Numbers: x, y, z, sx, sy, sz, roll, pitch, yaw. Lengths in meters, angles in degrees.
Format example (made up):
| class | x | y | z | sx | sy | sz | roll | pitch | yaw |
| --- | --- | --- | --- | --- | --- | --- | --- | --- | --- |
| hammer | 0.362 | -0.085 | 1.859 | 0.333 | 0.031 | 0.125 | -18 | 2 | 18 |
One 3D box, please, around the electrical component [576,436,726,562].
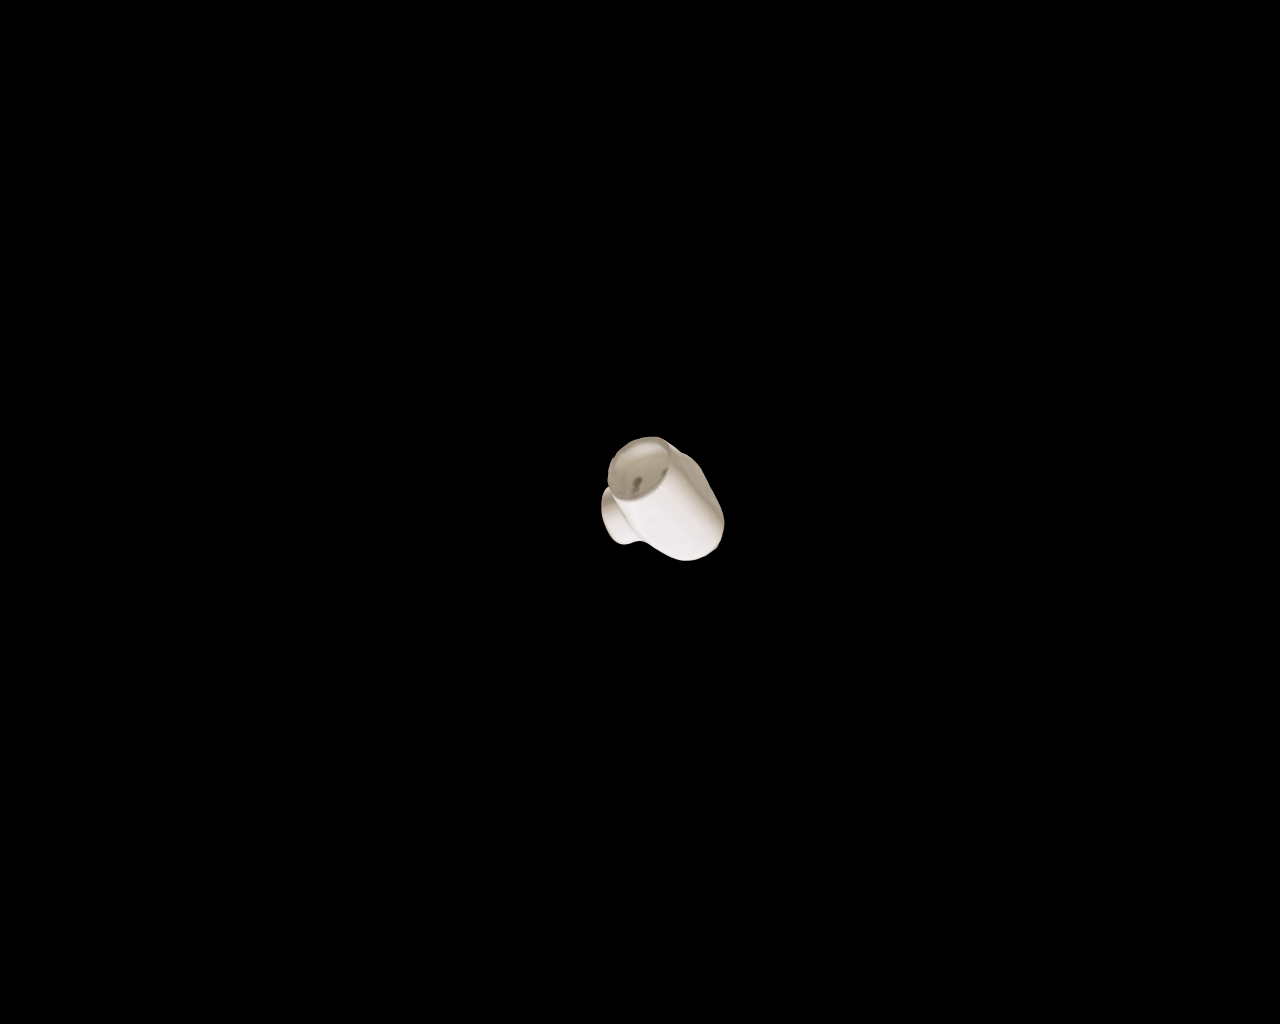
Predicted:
| class | x | y | z | sx | sy | sz | roll | pitch | yaw |
| --- | --- | --- | --- | --- | --- | --- | --- | --- | --- |
| electrical component | 0.001 | -0.003 | 0.650 | 0.079 | 0.044 | 0.077 | -16 | -37 | 22 |
